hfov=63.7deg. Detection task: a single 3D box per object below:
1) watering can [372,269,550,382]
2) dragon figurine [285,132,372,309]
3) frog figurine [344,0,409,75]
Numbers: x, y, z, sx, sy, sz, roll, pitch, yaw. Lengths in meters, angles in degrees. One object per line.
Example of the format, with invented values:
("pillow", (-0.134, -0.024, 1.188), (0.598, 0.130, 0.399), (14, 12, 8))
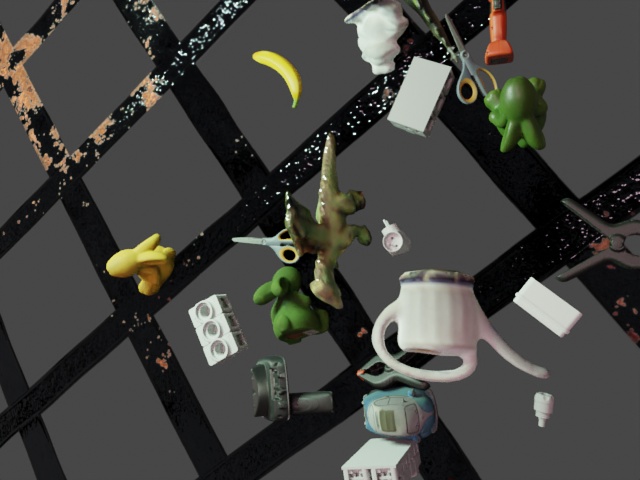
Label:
("watering can", (0.280, 0.171, 1.039), (0.348, 0.102, 0.227), (3, 73, 1))
("dragon figurine", (0.003, -0.056, 1.114), (0.121, 0.242, 0.413), (-16, 80, 26))
("frog figurine", (0.146, -0.472, 1.188), (0.136, 0.125, 0.158), (-17, 113, 40))
